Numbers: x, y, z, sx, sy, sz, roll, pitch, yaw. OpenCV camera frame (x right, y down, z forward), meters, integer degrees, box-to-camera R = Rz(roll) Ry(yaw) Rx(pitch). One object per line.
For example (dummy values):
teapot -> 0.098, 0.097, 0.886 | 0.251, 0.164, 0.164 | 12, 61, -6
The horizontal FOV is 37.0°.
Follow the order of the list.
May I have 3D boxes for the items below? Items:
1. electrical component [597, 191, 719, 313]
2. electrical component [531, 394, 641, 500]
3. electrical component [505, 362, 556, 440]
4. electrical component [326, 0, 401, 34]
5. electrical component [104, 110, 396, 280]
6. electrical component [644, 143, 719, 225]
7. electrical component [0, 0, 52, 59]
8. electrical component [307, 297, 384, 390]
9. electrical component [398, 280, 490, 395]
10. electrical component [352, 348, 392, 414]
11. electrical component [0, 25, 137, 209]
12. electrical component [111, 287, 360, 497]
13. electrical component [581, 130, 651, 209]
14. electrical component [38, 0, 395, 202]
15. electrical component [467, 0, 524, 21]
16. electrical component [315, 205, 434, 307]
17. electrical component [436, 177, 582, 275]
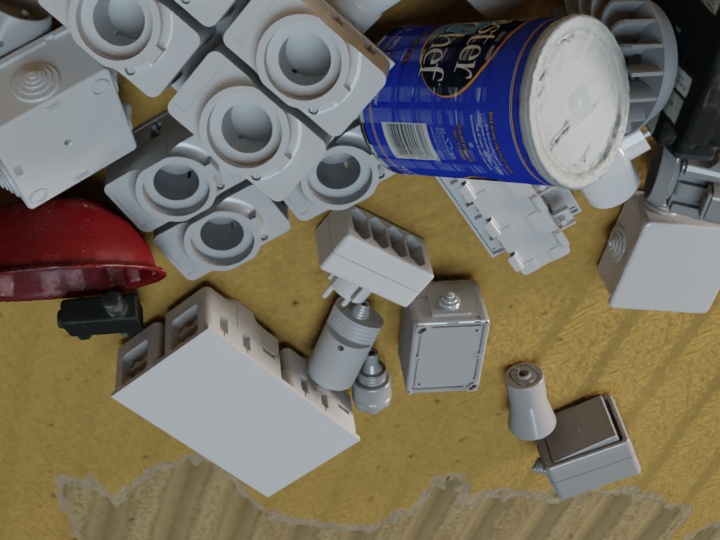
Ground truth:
electrical component -> 0.248, -0.015, 0.867 | 0.100, 0.048, 0.099 | 4, 129, -12
electrical component -> 0.204, 0.165, 1.006 | 0.096, 0.061, 0.061 | -21, 130, 9
electrical component -> 0.152, 0.116, 0.970 | 0.044, 0.044, 0.065 | -13, 126, 3
electrical component -> 0.004, -0.179, 0.694 | 0.044, 0.044, 0.065 | 31, 124, -30
electrical component -> -0.073, -0.078, 0.754 | 0.186, 0.060, 0.105 | -27, 129, 14
electrical component -> 0.249, -0.071, 0.806 | 0.057, 0.078, 0.058 | 13, 130, 4
electrical component -> -0.241, -0.137, 0.674 | 0.079, 0.043, 0.077 | -11, 142, -47
electrical component -> -0.011, 0.057, 0.890 | 0.043, 0.043, 0.081 | 12, 127, -18
electrical component -> 0.067, 0.048, 0.883 | 0.062, 0.061, 0.096 | -2, 131, -8
electrical component -> 0.010, 0.094, 0.932 | 0.035, 0.035, 0.061 | -5, 128, -5
electrical component -> -0.198, -0.096, 0.689 | 0.100, 0.048, 0.099 | -33, 154, -15
electrical component -> -0.102, 0.103, 0.905 | 0.105, 0.060, 0.186 | -34, 127, 19
electrical component -> 0.187, -0.095, 0.792 | 0.079, 0.043, 0.077 | -31, 128, 16
electrical component -> -0.085, -0.142, 0.646 | 0.186, 0.060, 0.105 | 40, 109, -10
electrical component -> 0.089, -0.193, 0.686 | 0.055, 0.055, 0.047 | 33, 122, -31
electrical component -> 0.000, 0.000, 0.841 | 0.083, 0.047, 0.075 | 25, 122, -27
electrical component -> 0.109, -0.058, 0.798 | 0.079, 0.063, 0.121 | -28, 129, 15
